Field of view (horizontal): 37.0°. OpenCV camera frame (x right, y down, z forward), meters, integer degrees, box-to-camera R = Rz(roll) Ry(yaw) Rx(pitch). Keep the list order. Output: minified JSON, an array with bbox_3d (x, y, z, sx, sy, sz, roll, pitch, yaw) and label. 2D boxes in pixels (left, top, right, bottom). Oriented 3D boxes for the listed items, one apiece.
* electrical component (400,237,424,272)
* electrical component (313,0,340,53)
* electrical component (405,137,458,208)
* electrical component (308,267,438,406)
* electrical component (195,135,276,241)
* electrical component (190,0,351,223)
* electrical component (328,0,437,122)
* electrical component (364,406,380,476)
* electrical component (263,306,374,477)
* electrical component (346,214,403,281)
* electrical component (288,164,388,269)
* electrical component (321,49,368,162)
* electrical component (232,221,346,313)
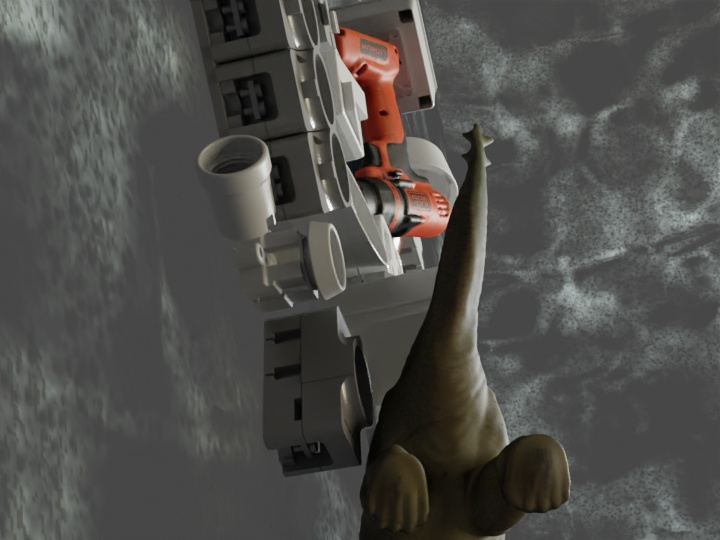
[{"bbox_3d":[0.032,-0.035,1.144,0.089,0.056,0.050,70,13,-46],"label":"electrical component"},{"bbox_3d":[-0.058,-0.212,0.765,0.079,0.063,0.121,-20,99,-81],"label":"electrical component"},{"bbox_3d":[0.048,-0.096,1.172,0.108,0.108,0.060,70,7,-48],"label":"electrical component"},{"bbox_3d":[0.021,0.052,0.787,0.057,0.113,0.078,-91,167,-62],"label":"electrical component"},{"bbox_3d":[-0.066,-0.045,0.591,0.040,0.040,0.046,-90,173,-49],"label":"electrical component"},{"bbox_3d":[-0.052,-0.108,0.679,0.089,0.062,0.150,-44,123,-80],"label":"electrical component"},{"bbox_3d":[0.013,-0.208,1.064,0.056,0.109,0.108,-81,159,-58],"label":"electrical component"},{"bbox_3d":[0.034,0.141,0.877,0.096,0.061,0.061,92,-4,-51],"label":"electrical component"},{"bbox_3d":[-0.025,0.073,0.655,0.050,0.056,0.089,69,14,-49],"label":"electrical component"},{"bbox_3d":[0.000,0.000,0.888,0.095,0.059,0.053,64,18,-60],"label":"electrical component"},{"bbox_3d":[-0.020,-0.046,0.803,0.099,0.064,0.099,-11,90,-81],"label":"electrical component"},{"bbox_3d":[-0.031,-0.130,0.842,0.096,0.061,0.061,59,22,-66],"label":"electrical component"},{"bbox_3d":[-0.040,-0.003,0.649,0.066,0.055,0.048,60,21,-65],"label":"electrical component"}]
